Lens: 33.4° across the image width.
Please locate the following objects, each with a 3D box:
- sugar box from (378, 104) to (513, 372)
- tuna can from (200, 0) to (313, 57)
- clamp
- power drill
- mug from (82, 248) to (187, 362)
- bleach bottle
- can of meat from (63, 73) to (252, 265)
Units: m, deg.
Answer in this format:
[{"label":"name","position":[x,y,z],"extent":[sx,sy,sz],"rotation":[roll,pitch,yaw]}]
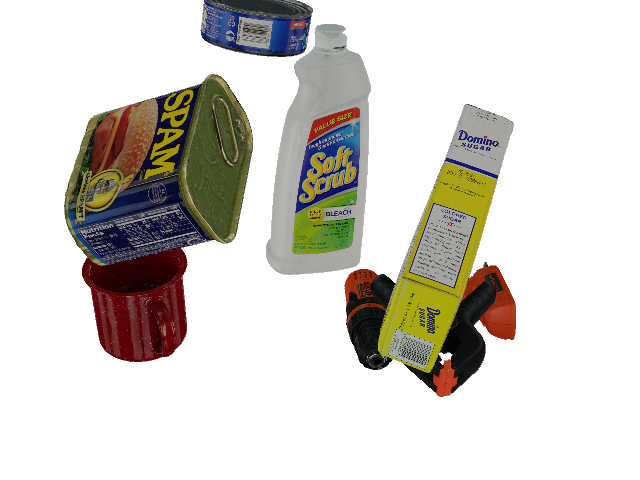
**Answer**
[{"label":"sugar box","position":[0.091,-0.004,0.754],"extent":[0.048,0.176,0.093],"rotation":[21,-38,7]},{"label":"tuna can","position":[-0.050,-0.170,0.834],"extent":[0.086,0.034,0.086],"rotation":[8,22,-3]},{"label":"clamp","position":[0.117,0.080,0.976],"extent":[0.120,0.039,0.171],"rotation":[-6,32,-5]},{"label":"power drill","position":[0.122,0.083,1.208],"extent":[0.187,0.057,0.184],"rotation":[-3,27,-2]},{"label":"mug","position":[-0.157,0.061,0.958],"extent":[0.093,0.081,0.117],"rotation":[-20,38,-27]},{"label":"bleach bottle","position":[-0.002,-0.091,1.075],"extent":[0.102,0.251,0.068],"rotation":[-5,28,-14]},{"label":"can of meat","position":[-0.092,-0.039,0.611],"extent":[0.084,0.102,0.057],"rotation":[-13,-44,22]}]
